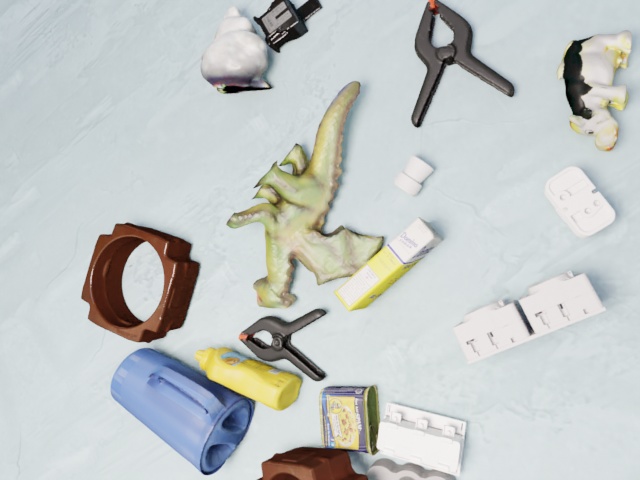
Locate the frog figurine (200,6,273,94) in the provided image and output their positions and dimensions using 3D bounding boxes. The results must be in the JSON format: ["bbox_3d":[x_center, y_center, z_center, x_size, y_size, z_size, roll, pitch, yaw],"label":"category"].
[{"bbox_3d":[-0.159,-0.358,0.954,0.137,0.123,0.159,1,97,41],"label":"frog figurine"}]

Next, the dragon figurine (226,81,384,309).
[{"bbox_3d":[0.003,-0.044,0.878,0.243,0.123,0.407,43,102,3],"label":"dragon figurine"}]
